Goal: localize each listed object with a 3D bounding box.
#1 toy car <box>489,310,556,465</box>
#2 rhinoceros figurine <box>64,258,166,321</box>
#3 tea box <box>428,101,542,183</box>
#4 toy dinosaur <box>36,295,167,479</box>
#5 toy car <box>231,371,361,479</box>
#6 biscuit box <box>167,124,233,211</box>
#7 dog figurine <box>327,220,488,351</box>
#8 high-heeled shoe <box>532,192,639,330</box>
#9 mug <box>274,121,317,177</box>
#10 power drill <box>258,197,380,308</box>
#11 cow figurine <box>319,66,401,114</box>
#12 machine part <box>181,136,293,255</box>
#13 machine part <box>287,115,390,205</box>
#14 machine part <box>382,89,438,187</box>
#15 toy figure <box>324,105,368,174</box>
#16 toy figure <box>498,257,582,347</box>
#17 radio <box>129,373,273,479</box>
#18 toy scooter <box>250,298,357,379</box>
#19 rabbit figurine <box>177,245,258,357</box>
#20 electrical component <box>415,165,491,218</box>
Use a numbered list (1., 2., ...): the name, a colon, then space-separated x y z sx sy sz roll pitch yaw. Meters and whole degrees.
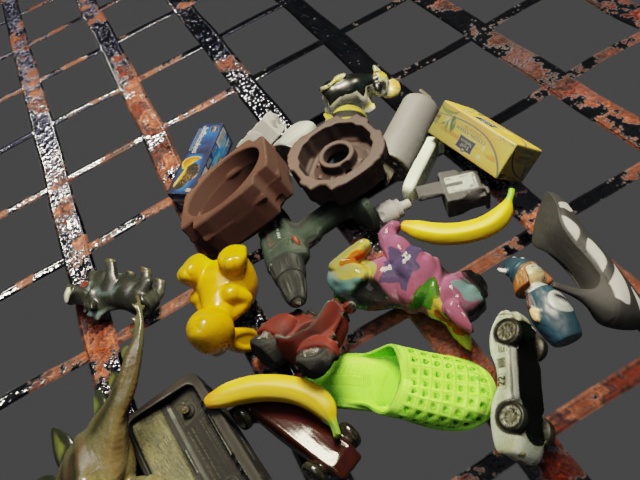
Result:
1. toy car: 0.261 0.188 0.707 0.056 0.073 0.202 -30 39 43
2. rhinoceros figurine: -0.373 0.097 0.976 0.191 0.073 0.112 4 66 17
3. tea box: 0.288 -0.174 0.948 0.170 0.098 0.068 46 121 35
4. toy dinosaur: -0.295 0.313 0.704 0.199 0.105 0.471 19 85 43
5. toy car: -0.034 0.264 0.755 0.202 0.053 0.089 27 45 30
6. biscuit box: -0.249 -0.155 1.128 0.063 0.059 0.203 2 55 18
7. dog figurine: 0.137 0.084 0.807 0.191 0.108 0.219 -33 55 -10
8. high-heeled shoe: 0.406 0.021 0.802 0.145 0.086 0.249 17 48 0
9. mug: -0.035 -0.193 1.077 0.110 0.080 0.107 -5 44 35
10. power drill: -0.002 -0.003 0.924 0.207 0.085 0.232 -33 42 -2
11. cow figurine: 0.084 -0.318 1.126 0.167 0.098 0.068 -22 45 0
12. machine part: -0.150 -0.080 0.978 0.201 0.087 0.201 -37 30 13
13. machine part: 0.033 -0.139 0.935 0.179 0.056 0.179 -13 50 16
14. machine part: 0.164 -0.197 1.025 0.079 0.079 0.243 15 59 26
15. toy figure: 0.061 -0.189 1.049 0.089 0.082 0.180 -9 47 -4
16. toy figure: 0.320 0.081 0.783 0.058 0.064 0.155 -39 51 23
17. radio: -0.166 0.308 0.748 0.131 0.073 0.230 -37 54 -11
18. toy scooter: -0.017 0.137 0.808 0.184 0.075 0.135 -2 38 52
19. rabbit figurine: -0.163 0.115 0.840 0.122 0.162 0.173 -8 31 9
20. electrical component: 0.230 -0.081 0.936 0.119 0.047 0.075 -16 51 5
